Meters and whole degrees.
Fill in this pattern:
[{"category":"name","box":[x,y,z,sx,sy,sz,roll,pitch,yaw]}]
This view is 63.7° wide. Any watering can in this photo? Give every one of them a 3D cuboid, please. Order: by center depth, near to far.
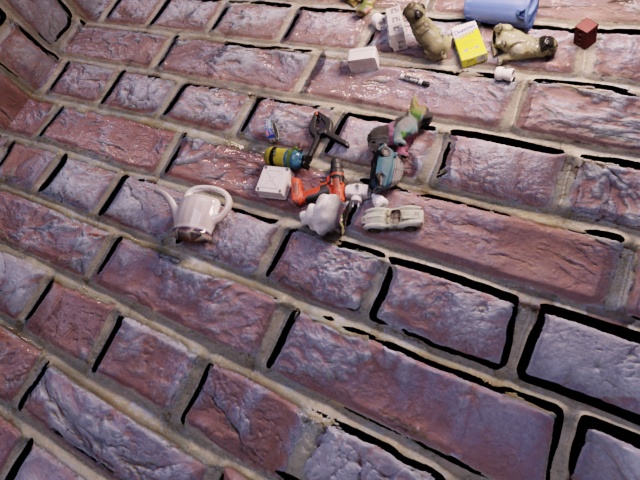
[{"category":"watering can","box":[-0.481,-0.099,1.873,0.347,0.228,0.102,3,-25,20]}]

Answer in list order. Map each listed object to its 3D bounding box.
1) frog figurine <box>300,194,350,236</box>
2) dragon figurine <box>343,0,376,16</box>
[{"category":"frog figurine","box":[0.005,-0.085,1.683,0.159,0.136,0.123,8,10,15]},{"category":"dragon figurine","box":[0.193,-1.092,2.168,0.241,0.419,0.120,-17,-32,20]}]
